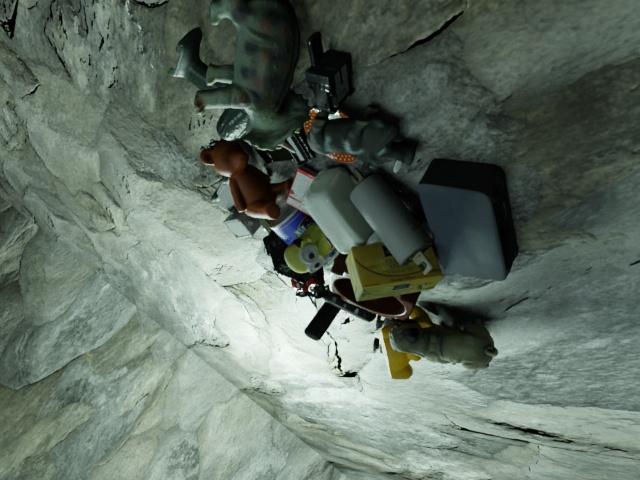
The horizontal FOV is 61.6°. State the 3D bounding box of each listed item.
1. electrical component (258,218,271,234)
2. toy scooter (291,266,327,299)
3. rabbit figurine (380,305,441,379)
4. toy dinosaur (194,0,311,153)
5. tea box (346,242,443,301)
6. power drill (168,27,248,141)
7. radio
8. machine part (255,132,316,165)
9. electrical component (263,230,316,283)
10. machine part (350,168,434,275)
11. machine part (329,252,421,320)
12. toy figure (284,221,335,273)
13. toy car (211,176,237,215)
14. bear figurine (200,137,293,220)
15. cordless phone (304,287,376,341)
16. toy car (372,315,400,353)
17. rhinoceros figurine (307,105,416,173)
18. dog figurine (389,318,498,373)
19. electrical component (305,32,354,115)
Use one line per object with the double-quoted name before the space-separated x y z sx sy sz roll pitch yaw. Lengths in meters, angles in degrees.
"electrical component" -0.120 -0.047 1.357 0.078 0.045 0.102 45 157 35
"toy scooter" -0.035 0.084 1.408 0.184 0.075 0.135 168 86 -72
"rabbit figurine" 0.237 0.240 1.319 0.173 0.122 0.162 -7 111 2
"toy dinosaur" -0.095 -0.306 0.863 0.192 0.131 0.404 8 124 -3
"tea box" 0.147 0.057 1.082 0.068 0.170 0.098 104 153 -60
"power drill" -0.174 -0.304 1.021 0.207 0.086 0.232 35 143 -11
"radio" 0.266 -0.031 0.949 0.131 0.073 0.229 10 142 37
"machine part" -0.073 -0.186 1.115 0.139 0.039 0.084 -1 139 45
"electrical component" -0.076 0.029 1.306 0.058 0.134 0.114 -35 141 21
"machine part" 0.133 -0.039 1.009 0.243 0.079 0.079 55 155 18
"machine part" 0.127 0.095 1.220 0.201 0.087 0.201 21 159 10
"toy figure" 0.000 -0.001 1.158 0.082 0.180 0.089 47 151 -13
"toy car" -0.216 -0.123 1.336 0.073 0.056 0.201 35 152 -9
"bear figurine" -0.158 -0.147 1.185 0.132 0.120 0.195 -2 128 42
"cordless phone" 0.055 0.196 1.375 0.147 0.184 0.088 26 144 18
"toy car" 0.189 0.254 1.447 0.089 0.053 0.202 11 144 11
"rhinoceros figurine" 0.070 -0.169 0.921 0.190 0.073 0.112 10 126 8
"dog figurine" 0.267 0.227 1.175 0.190 0.121 0.172 10 161 -29
"electrical component" 0.015 -0.273 0.867 0.048 0.075 0.119 21 144 25
